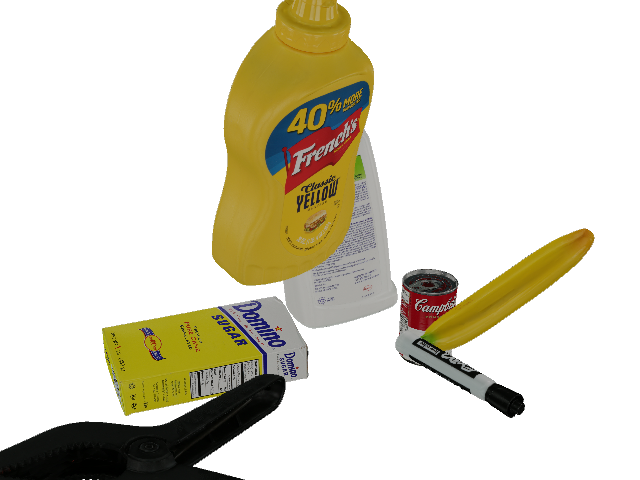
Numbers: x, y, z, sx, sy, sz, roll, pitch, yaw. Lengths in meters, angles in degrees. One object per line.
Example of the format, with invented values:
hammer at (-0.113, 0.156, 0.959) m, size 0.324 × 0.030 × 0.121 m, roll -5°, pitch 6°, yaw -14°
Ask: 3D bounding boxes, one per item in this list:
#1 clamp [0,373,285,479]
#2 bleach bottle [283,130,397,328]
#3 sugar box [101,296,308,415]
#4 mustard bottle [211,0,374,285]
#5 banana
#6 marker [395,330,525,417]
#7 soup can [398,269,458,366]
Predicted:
clamp at (-0.090, 0.122, 0.585) m, size 0.209 × 0.036 × 0.165 m, roll -1°, pitch 21°, yaw -13°
bleach bottle at (0.010, -0.052, 0.908) m, size 0.102 × 0.251 × 0.068 m, roll -15°, pitch 30°, yaw -21°
sugar box at (-0.108, 0.105, 0.999) m, size 0.176 × 0.048 × 0.093 m, roll -12°, pitch 33°, yaw -16°
mustard bottle at (-0.013, -0.066, 0.622) m, size 0.096 × 0.192 × 0.058 m, roll -25°, pitch 51°, yaw -33°
banana at (0.174, 0.054, 1.014) m, size 0.198 × 0.037 × 0.069 m, roll -35°, pitch -2°, yaw 0°
marker at (0.104, 0.100, 0.803) m, size 0.020 × 0.020 × 0.121 m, roll 0°, pitch 20°, yaw -43°
soup can at (0.131, 0.095, 1.313) m, size 0.068 × 0.102 × 0.068 m, roll 1°, pitch 23°, yaw -1°
